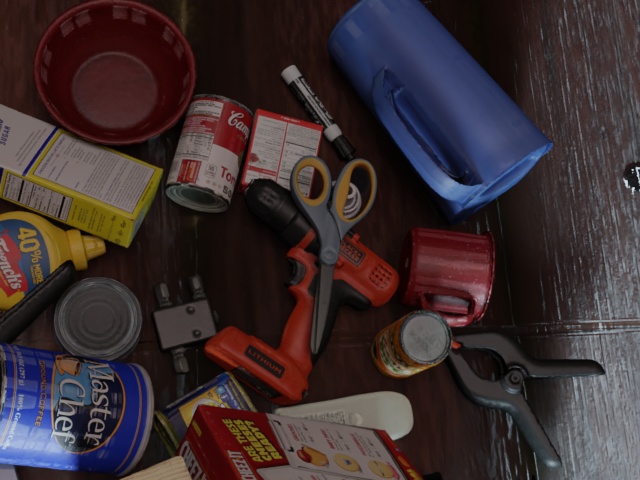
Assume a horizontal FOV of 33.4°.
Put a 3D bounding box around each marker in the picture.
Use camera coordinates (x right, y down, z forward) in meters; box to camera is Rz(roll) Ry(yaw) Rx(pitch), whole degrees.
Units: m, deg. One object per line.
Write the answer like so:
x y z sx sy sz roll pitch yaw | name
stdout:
0.000 -0.134 1.140 0.020 0.020 0.121 -33 82 -19 | marker

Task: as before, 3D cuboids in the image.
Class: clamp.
-0.329 0.095 0.958 0.164 0.036 0.210 19 90 -19 | clamp
0.205 0.138 1.090 0.171 0.039 0.120 38 69 1 | clamp

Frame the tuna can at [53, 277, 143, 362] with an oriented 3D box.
-0.213 0.079 1.023 0.086 0.034 0.086 3 74 -12 | tuna can

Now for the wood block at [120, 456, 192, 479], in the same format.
-0.148 0.248 0.895 0.090 0.206 0.091 -20 79 -16 | wood block

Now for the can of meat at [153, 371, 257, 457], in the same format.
-0.098 0.186 1.004 0.083 0.057 0.102 -29 82 -20 | can of meat

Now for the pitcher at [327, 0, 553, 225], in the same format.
0.112 -0.143 1.105 0.145 0.149 0.243 -37 80 -8 | pitcher

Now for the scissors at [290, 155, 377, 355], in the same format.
-0.007 0.001 1.032 0.096 0.016 0.201 26 70 -5 | scissors

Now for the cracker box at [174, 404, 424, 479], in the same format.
0.000 0.226 0.919 0.213 0.164 0.072 13 111 -34 | cracker box

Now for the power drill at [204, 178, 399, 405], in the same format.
-0.033 0.052 1.046 0.184 0.057 0.187 36 67 -6 | power drill

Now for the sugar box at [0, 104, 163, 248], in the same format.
-0.251 -0.063 1.035 0.176 0.048 0.093 20 37 -3 | sugar box

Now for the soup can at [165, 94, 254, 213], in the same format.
-0.112 -0.087 1.077 0.068 0.069 0.102 16 72 -7 | soup can

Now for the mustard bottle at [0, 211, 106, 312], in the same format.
-0.299 0.024 1.009 0.191 0.058 0.096 -13 86 -16 | mustard bottle

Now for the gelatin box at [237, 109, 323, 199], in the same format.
-0.041 -0.084 1.111 0.073 0.030 0.089 13 72 -9 | gelatin box

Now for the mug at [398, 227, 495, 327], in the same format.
0.125 0.040 1.072 0.081 0.093 0.117 7 47 -5 | mug

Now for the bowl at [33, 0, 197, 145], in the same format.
-0.208 -0.163 1.086 0.162 0.055 0.162 3 73 -11 | bowl

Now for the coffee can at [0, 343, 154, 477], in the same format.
-0.231 0.149 0.936 0.140 0.103 0.103 15 69 -34 | coffee can
